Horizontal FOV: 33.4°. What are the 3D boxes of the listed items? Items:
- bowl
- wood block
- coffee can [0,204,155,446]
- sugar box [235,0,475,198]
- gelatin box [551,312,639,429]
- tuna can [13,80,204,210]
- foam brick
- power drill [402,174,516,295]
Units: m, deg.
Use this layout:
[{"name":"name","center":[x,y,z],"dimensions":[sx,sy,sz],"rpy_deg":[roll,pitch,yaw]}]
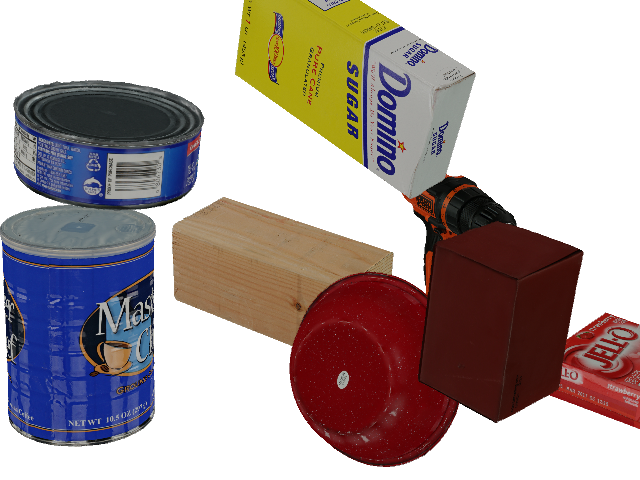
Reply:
[{"name":"bowl","center":[0.031,0.107,0.862],"dimensions":[0.162,0.162,0.055],"rpy_deg":[0,2,33]},{"name":"wood block","center":[-0.041,0.037,1.068],"dimensions":[0.206,0.091,0.090],"rpy_deg":[19,32,28]},{"name":"coffee can","center":[-0.166,0.056,0.738],"dimensions":[0.103,0.140,0.103],"rpy_deg":[3,18,-1]},{"name":"sugar box","center":[0.018,-0.115,0.737],"dimensions":[0.048,0.093,0.176],"rpy_deg":[-29,55,-35]},{"name":"gelatin box","center":[0.194,0.082,0.684],"dimensions":[0.073,0.030,0.089],"rpy_deg":[20,27,37]},{"name":"tuna can","center":[-0.098,-0.045,0.494],"dimensions":[0.086,0.034,0.086],"rpy_deg":[7,24,-3]},{"name":"foam brick","center":[0.085,0.037,0.514],"dimensions":[0.052,0.078,0.051],"rpy_deg":[-17,32,-40]},{"name":"power drill","center":[0.148,0.025,1.123],"dimensions":[0.057,0.188,0.185],"rpy_deg":[-13,25,-19]}]
